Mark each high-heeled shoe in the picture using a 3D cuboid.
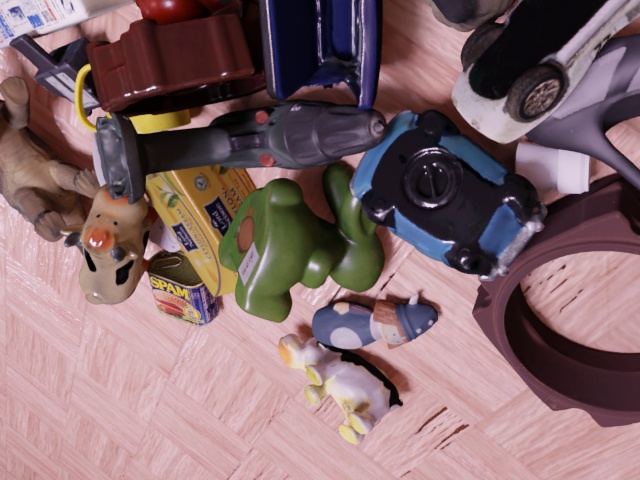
[{"bbox_3d":[0.255,-0.145,0.366,0.248,0.086,0.145,-44,61,25],"label":"high-heeled shoe"}]

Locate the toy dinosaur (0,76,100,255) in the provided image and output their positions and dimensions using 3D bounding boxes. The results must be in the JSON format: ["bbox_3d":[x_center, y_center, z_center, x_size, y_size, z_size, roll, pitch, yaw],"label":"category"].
[{"bbox_3d":[-0.391,-0.077,0.749,0.199,0.105,0.470,17,137,43],"label":"toy dinosaur"}]

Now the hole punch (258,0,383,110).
[{"bbox_3d":[0.017,-0.175,0.438,0.092,0.116,0.142,11,129,23],"label":"hole punch"}]

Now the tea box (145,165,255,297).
[{"bbox_3d":[-0.122,-0.030,0.635,0.068,0.098,0.169,-15,113,38],"label":"tea box"}]

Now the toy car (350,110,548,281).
[{"bbox_3d":[0.117,-0.037,0.477,0.162,0.103,0.109,37,101,23],"label":"toy car"}]

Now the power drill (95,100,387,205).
[{"bbox_3d":[-0.084,-0.090,0.486,0.232,0.207,0.085,13,119,54],"label":"power drill"}]

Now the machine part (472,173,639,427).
[{"bbox_3d":[0.257,0.061,0.473,0.201,0.087,0.201,51,132,-6],"label":"machine part"}]

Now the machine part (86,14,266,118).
[{"bbox_3d":[-0.120,-0.157,0.495,0.180,0.179,0.056,-6,101,34],"label":"machine part"}]

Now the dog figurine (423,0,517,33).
[{"bbox_3d":[0.063,-0.225,0.346,0.121,0.172,0.190,-17,103,50],"label":"dog figurine"}]

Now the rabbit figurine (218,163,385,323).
[{"bbox_3d":[-0.001,-0.002,0.568,0.121,0.170,0.159,46,117,52],"label":"rabbit figurine"}]

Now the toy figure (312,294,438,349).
[{"bbox_3d":[0.065,0.101,0.639,0.155,0.058,0.064,-8,155,33],"label":"toy figure"}]

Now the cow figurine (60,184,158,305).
[{"bbox_3d":[-0.248,0.007,0.639,0.085,0.127,0.194,20,133,-9],"label":"cow figurine"}]

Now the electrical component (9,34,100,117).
[{"bbox_3d":[-0.293,-0.200,0.624,0.075,0.048,0.119,-6,145,36],"label":"electrical component"}]

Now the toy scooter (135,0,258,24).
[{"bbox_3d":[-0.107,-0.233,0.465,0.184,0.135,0.075,0,82,28],"label":"toy scooter"}]

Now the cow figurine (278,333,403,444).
[{"bbox_3d":[0.025,0.170,0.695,0.167,0.098,0.068,43,142,25],"label":"cow figurine"}]

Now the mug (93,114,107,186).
[{"bbox_3d":[-0.253,-0.105,0.680,0.109,0.081,0.107,56,141,16],"label":"mug"}]

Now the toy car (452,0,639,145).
[{"bbox_3d":[0.172,-0.156,0.359,0.201,0.056,0.074,-48,50,22],"label":"toy car"}]
